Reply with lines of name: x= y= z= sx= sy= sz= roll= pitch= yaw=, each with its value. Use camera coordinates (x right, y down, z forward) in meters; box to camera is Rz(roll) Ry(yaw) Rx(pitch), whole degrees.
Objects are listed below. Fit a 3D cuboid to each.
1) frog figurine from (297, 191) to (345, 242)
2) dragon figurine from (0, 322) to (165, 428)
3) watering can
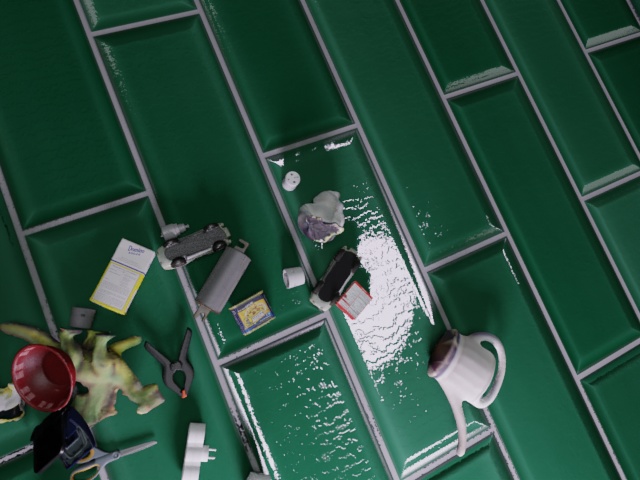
frog figurine: x=0.005 y=-0.075 z=1.497 sx=0.137 sy=0.120 sz=0.163 roll=7 pitch=40 yaw=-5
dragon figurine: x=-0.572 y=0.333 z=1.235 sx=0.410 sy=0.121 sz=0.244 roll=7 pitch=83 yaw=-2
watering can: x=0.402 y=0.406 z=1.464 sx=0.224 sy=0.103 sz=0.352 roll=33 pitch=71 yaw=-4
